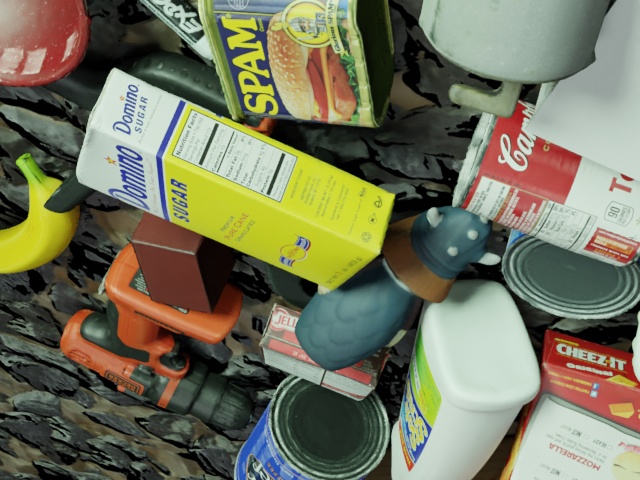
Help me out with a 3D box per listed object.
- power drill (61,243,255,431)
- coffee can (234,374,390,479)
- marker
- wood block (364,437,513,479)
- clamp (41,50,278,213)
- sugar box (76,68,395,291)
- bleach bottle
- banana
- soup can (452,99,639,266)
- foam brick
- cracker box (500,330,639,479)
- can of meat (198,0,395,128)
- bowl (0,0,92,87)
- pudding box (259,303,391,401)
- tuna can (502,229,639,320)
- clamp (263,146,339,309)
[{"bbox_3d":[-0.123,0.087,0.890,0.184,0.057,0.188,25,145,-4],"label":"power drill"},{"bbox_3d":[-0.010,0.182,0.917,0.103,0.102,0.140,24,145,-3],"label":"coffee can"},{"bbox_3d":[-0.082,-0.130,0.609,0.121,0.020,0.020,41,141,-25],"label":"marker"},{"bbox_3d":[0.130,0.232,0.920,0.207,0.090,0.090,-14,132,40],"label":"wood block"},{"bbox_3d":[-0.123,-0.072,0.691,0.210,0.036,0.164,7,138,17],"label":"clamp"},{"bbox_3d":[-0.052,-0.030,0.626,0.176,0.048,0.093,21,158,-9],"label":"sugar box"},{"bbox_3d":[0.093,0.140,0.792,0.068,0.102,0.251,-3,141,-10],"label":"bleach bottle"},{"bbox_3d":[-0.236,-0.009,0.845,0.069,0.037,0.198,47,140,-8],"label":"banana"},{"bbox_3d":[0.131,-0.033,0.582,0.102,0.068,0.069,20,145,2],"label":"soup can"},{"bbox_3d":[-0.098,0.008,0.775,0.051,0.053,0.078,12,144,14],"label":"foam brick"},{"bbox_3d":[0.209,0.188,0.749,0.164,0.072,0.214,15,111,10],"label":"cracker box"},{"bbox_3d":[-0.008,-0.108,0.567,0.084,0.057,0.102,7,143,17],"label":"can of meat"},{"bbox_3d":[-0.192,-0.162,0.593,0.162,0.055,0.162,15,145,11],"label":"bowl"},{"bbox_3d":[0.002,0.086,0.807,0.090,0.039,0.113,21,166,3],"label":"pudding box"},{"bbox_3d":[0.157,0.011,0.655,0.086,0.033,0.086,15,145,11],"label":"tuna can"},{"bbox_3d":[-0.005,0.001,0.728,0.120,0.039,0.171,-15,138,37],"label":"clamp"}]
